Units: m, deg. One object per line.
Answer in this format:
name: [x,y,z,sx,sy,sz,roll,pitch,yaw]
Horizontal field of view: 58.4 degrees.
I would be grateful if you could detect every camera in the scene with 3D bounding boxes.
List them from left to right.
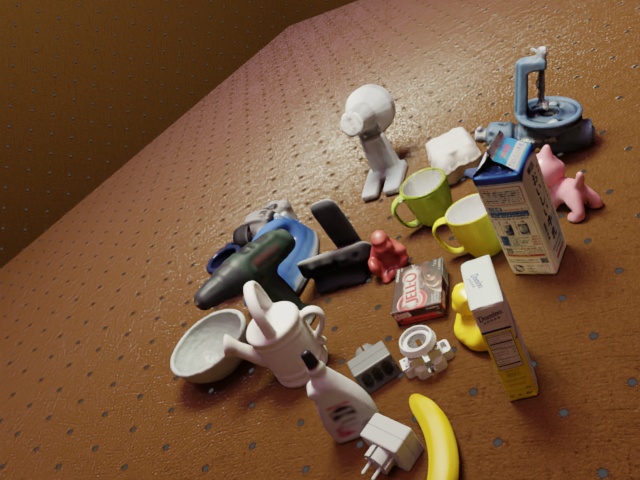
camera: [-0.144,-0.031,1.405,0.136,0.101,0.143,-12,35,32]

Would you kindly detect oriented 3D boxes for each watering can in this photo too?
watering can: [-0.080,0.154,0.957,0.173,0.194,0.100,-38,29,-10]

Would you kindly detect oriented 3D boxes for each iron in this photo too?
iron: [-0.090,0.020,1.230,0.118,0.142,0.258,-10,36,35]

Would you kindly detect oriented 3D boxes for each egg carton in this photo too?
egg carton: [0.291,-0.186,1.254,0.107,0.069,0.150,-25,29,13]

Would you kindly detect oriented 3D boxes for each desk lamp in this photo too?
desk lamp: [0.124,-0.238,1.347,0.117,0.214,0.203,-15,33,28]

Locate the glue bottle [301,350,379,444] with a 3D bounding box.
glue bottle: [0.018,0.212,0.795,0.078,0.173,0.037,-29,29,7]

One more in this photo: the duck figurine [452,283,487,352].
duck figurine: [0.226,0.106,0.848,0.077,0.086,0.104,-27,29,9]

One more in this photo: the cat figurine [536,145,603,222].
cat figurine: [0.400,-0.104,0.970,0.067,0.118,0.127,-37,29,-9]

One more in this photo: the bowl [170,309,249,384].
bowl: [-0.198,0.216,1.101,0.167,0.075,0.167,-24,30,15]

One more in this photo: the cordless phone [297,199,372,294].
cordless phone: [0.010,0.004,1.112,0.147,0.185,0.094,-21,31,20]

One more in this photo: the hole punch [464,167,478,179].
hole punch: [0.337,-0.108,1.066,0.101,0.091,0.108,-34,29,-3]

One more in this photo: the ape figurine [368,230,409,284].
ape figurine: [0.122,0.022,1.072,0.077,0.092,0.076,-19,31,22]

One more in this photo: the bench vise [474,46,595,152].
bench vise: [0.391,-0.241,1.085,0.207,0.220,0.121,-24,30,15]

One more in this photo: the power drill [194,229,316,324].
power drill: [-0.103,0.099,1.050,0.075,0.209,0.230,-2,41,43]

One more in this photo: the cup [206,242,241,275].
cup: [-0.196,0.066,1.311,0.091,0.095,0.117,-23,30,16]
